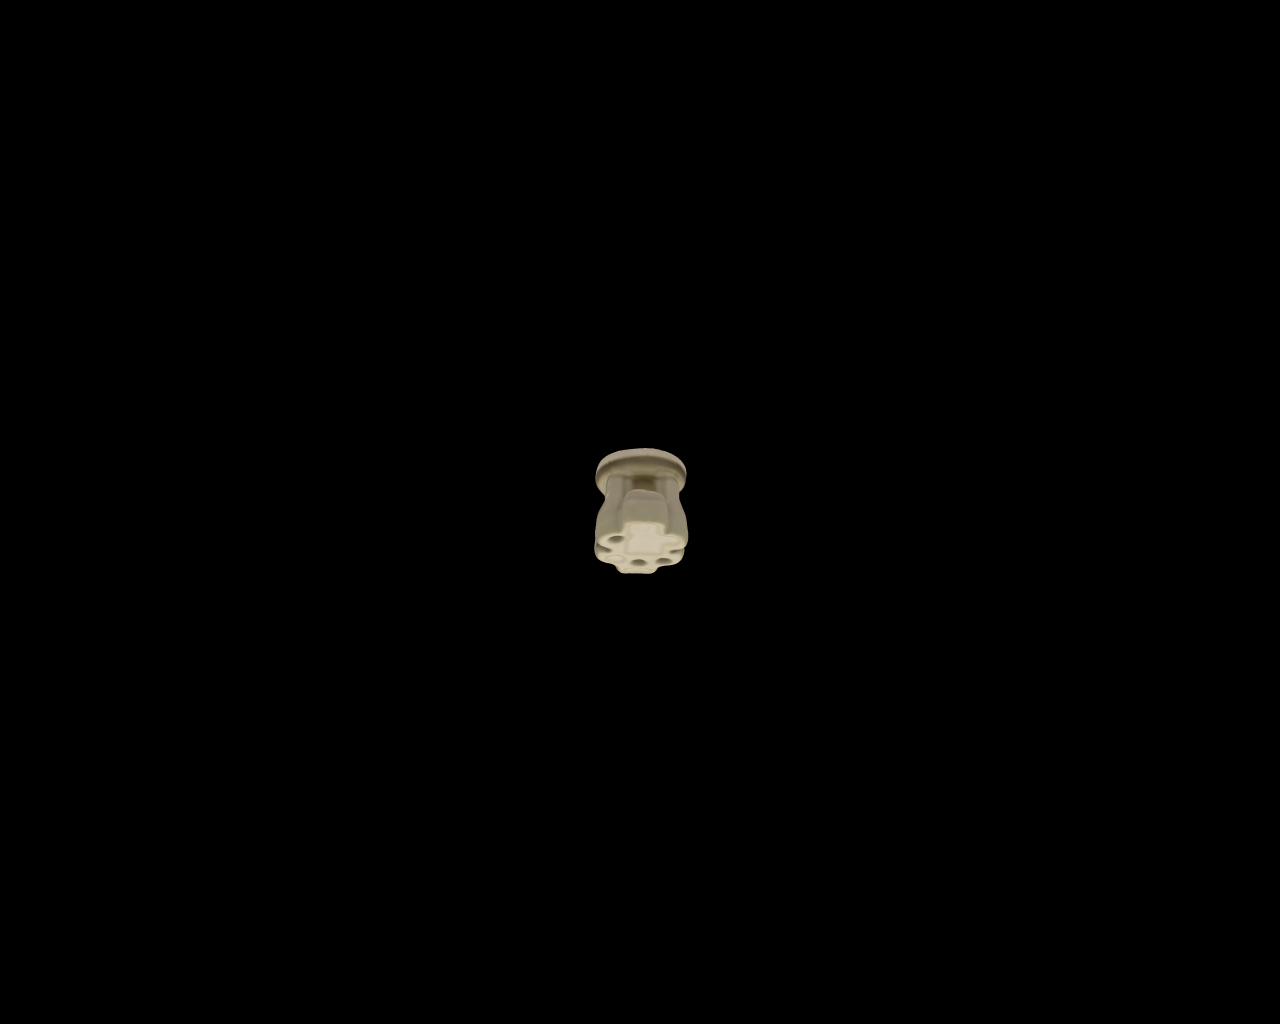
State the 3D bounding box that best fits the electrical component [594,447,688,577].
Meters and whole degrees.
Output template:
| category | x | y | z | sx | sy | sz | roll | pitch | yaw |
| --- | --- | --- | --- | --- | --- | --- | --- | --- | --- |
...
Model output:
| category | x | y | z | sx | sy | sz | roll | pitch | yaw |
| --- | --- | --- | --- | --- | --- | --- | --- | --- | --- |
| electrical component | 0.001 | -0.003 | 0.650 | 0.058 | 0.057 | 0.078 | 2 | -27 | -3 |
